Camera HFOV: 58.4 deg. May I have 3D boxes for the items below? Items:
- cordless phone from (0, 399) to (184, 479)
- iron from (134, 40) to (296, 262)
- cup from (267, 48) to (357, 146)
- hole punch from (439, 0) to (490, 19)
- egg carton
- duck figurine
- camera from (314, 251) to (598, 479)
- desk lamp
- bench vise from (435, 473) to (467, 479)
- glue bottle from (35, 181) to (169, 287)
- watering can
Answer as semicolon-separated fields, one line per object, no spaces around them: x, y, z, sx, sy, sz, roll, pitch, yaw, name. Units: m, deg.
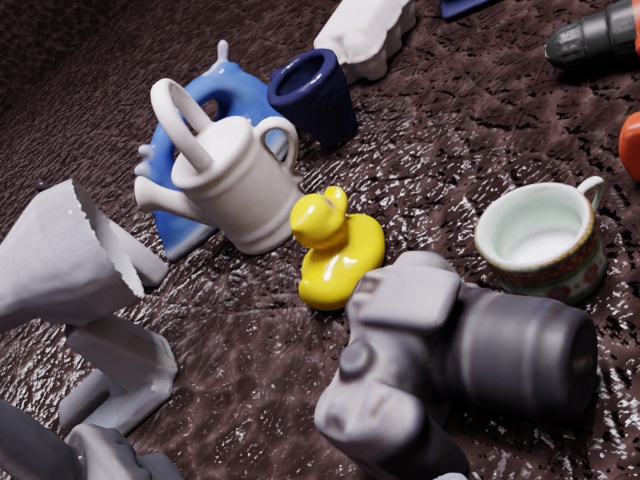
-0.177;0.173;0.395;0.147;0.186;0.094;12;60;47;cordless phone
-0.145;-0.113;0.703;0.118;0.142;0.258;14;62;48;iron
-0.008;-0.160;0.669;0.092;0.095;0.117;-48;37;-11;cup
0.178;-0.342;0.697;0.108;0.091;0.101;-16;43;30;hole punch
0.060;-0.271;0.746;0.107;0.070;0.150;1;53;42;egg carton
0.005;0.002;0.497;0.077;0.086;0.105;1;53;42;duck figurine
0.081;0.073;0.342;0.136;0.101;0.143;2;53;43;camera
-0.226;0.077;0.515;0.203;0.214;0.117;-42;36;-2;desk lamp
0.058;0.165;0.165;0.121;0.220;0.206;-45;36;-6;bench vise
-0.256;-0.008;0.665;0.077;0.174;0.037;1;53;42;glue bottle
-0.109;-0.075;0.586;0.173;0.195;0.100;-43;36;-3;watering can
